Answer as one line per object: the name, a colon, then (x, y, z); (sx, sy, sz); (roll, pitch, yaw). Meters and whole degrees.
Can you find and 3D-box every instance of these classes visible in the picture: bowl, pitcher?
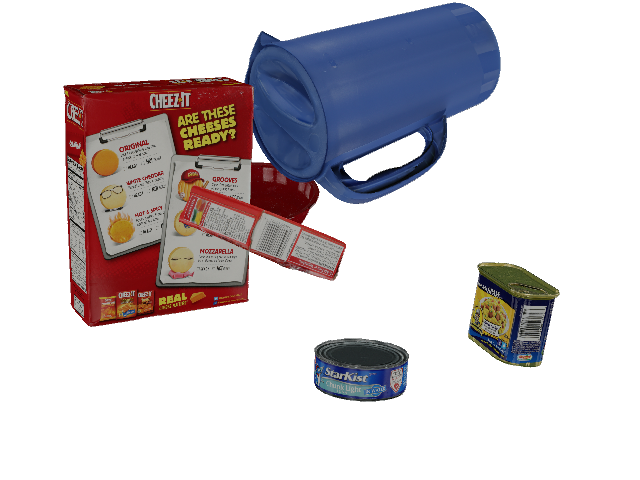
bowl: (-0.083, -0.038, 1.328); (0.162, 0.055, 0.162); (0, 31, 0)
pitcher: (0.062, -0.144, 1.039); (0.242, 0.149, 0.145); (-22, 31, -30)

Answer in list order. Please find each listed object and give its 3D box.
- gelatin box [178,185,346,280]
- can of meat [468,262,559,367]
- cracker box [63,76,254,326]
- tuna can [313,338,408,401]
gelatin box: (-0.038, -0.004, 0.712); (0.073, 0.030, 0.089); (21, -1, 42)
can of meat: (0.205, 0.079, 1.149); (0.057, 0.084, 0.102); (2, 17, -23)
cracker box: (-0.150, -0.040, 0.993); (0.163, 0.214, 0.072); (-8, 19, -30)
tuna can: (0.036, 0.117, 0.966); (0.086, 0.034, 0.086); (3, 11, -1)
